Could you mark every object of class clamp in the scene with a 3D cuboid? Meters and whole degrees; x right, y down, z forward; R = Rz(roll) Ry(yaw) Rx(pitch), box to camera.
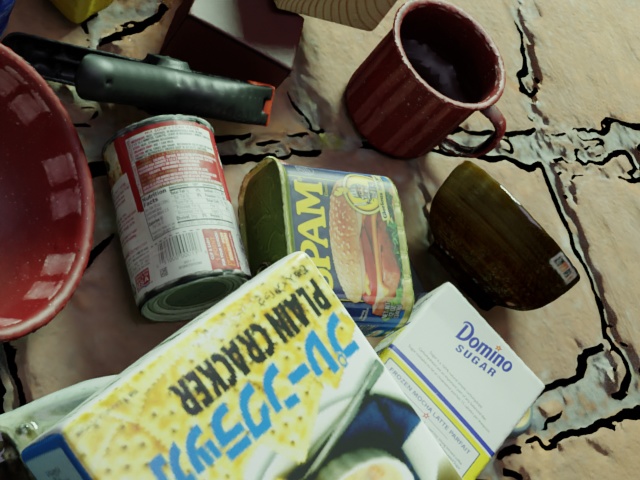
[{"bbox_3d":[-0.107,-0.097,0.653,0.120,0.039,0.171,28,14,39],"label":"clamp"}]

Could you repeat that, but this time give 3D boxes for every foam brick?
[{"bbox_3d":[-0.058,-0.135,0.713,0.078,0.051,0.053,26,52,-17],"label":"foam brick"}]

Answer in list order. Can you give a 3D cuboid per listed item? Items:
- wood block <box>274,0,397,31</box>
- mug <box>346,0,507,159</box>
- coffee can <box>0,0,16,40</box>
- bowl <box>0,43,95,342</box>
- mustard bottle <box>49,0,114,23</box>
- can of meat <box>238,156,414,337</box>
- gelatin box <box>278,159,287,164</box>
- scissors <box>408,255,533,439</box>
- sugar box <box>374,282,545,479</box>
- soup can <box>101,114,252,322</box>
[{"bbox_3d":[-0.009,-0.257,0.756,0.090,0.090,0.206,5,49,-39],"label":"wood block"},{"bbox_3d":[0.080,-0.103,0.761,0.117,0.082,0.093,39,50,-6],"label":"mug"},{"bbox_3d":[-0.205,-0.177,0.587,0.102,0.141,0.103,15,57,-24],"label":"coffee can"},{"bbox_3d":[-0.190,-0.024,0.541,0.161,0.055,0.162,25,60,-53],"label":"bowl"},{"bbox_3d":[-0.191,-0.231,0.656,0.191,0.096,0.058,46,50,-1],"label":"mustard bottle"},{"bbox_3d":[0.003,0.007,0.629,0.083,0.058,0.102,5,68,-29],"label":"can of meat"},{"bbox_3d":[-0.004,0.001,0.682,0.089,0.030,0.073,29,53,-14],"label":"gelatin box"},{"bbox_3d":[0.088,0.054,0.717,0.096,0.016,0.202,5,63,-28],"label":"scissors"},{"bbox_3d":[0.049,0.115,0.629,0.093,0.048,0.176,48,55,-1],"label":"sugar box"},{"bbox_3d":[-0.083,-0.012,0.616,0.068,0.069,0.102,-3,66,-33],"label":"soup can"}]
